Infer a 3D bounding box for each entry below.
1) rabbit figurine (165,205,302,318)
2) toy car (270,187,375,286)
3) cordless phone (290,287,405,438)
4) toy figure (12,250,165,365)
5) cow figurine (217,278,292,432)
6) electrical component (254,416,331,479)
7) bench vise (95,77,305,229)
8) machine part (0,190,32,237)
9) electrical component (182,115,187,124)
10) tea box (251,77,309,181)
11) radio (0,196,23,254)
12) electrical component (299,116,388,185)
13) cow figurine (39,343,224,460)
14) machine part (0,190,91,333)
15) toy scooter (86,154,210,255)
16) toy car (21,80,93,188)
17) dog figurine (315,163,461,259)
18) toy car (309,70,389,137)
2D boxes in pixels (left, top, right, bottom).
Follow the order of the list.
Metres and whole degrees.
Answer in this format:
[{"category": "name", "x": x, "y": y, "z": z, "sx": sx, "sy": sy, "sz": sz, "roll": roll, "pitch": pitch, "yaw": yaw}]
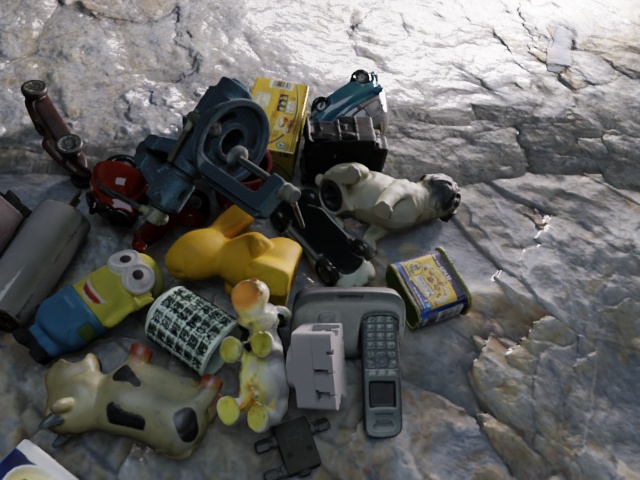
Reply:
[{"category": "rabbit figurine", "x": -0.114, "y": 0.022, "z": 0.717, "sx": 0.173, "sy": 0.121, "sz": 0.162, "roll": 9, "pitch": 50, "yaw": 2}, {"category": "toy car", "x": -0.002, "y": -0.002, "z": 0.788, "sx": 0.073, "sy": 0.056, "sz": 0.202, "roll": -33, "pitch": 63, "yaw": -20}, {"category": "cordless phone", "x": 0.035, "y": 0.153, "z": 0.677, "sx": 0.147, "sy": 0.088, "sz": 0.184, "roll": 0, "pitch": 74, "yaw": -7}, {"category": "toy figure", "x": -0.283, "y": 0.081, "z": 0.677, "sx": 0.180, "sy": 0.089, "sz": 0.082, "roll": -39, "pitch": 99, "yaw": -18}, {"category": "cow figurine", "x": -0.066, "y": 0.132, "z": 0.632, "sx": 0.068, "sy": 0.098, "sz": 0.167, "roll": -3, "pitch": 78, "yaw": 23}, {"category": "electrical component", "x": -0.026, "y": 0.244, "z": 0.630, "sx": 0.094, "sy": 0.021, "sz": 0.063, "roll": -15, "pitch": 59, "yaw": -18}, {"category": "bench vise", "x": -0.128, "y": -0.088, "z": 0.676, "sx": 0.241, "sy": 0.128, "sz": 0.223, "roll": 34, "pitch": 79, "yaw": 30}, {"category": "machine part", "x": -0.469, "y": -0.047, "z": 0.755, "sx": 0.139, "sy": 0.039, "sz": 0.084, "roll": 34, "pitch": 89, "yaw": 19}, {"category": "electrical component", "x": -0.150, "y": -0.172, "z": 0.793, "sx": 0.102, "sy": 0.045, "sz": 0.078, "roll": -2, "pitch": 53, "yaw": -5}, {"category": "tea box", "x": -0.078, "y": -0.188, "z": 0.900, "sx": 0.098, "sy": 0.068, "sz": 0.170, "roll": 11, "pitch": 55, "yaw": 1}, {"category": "radio", "x": -0.509, "y": -0.037, "z": 0.662, "sx": 0.230, "sy": 0.131, "sz": 0.073, "roll": -1, "pitch": 55, "yaw": 16}, {"category": "electrical component", "x": 0.037, "y": -0.138, "z": 0.852, "sx": 0.134, "sy": 0.114, "sz": 0.058, "roll": -1, "pitch": 57, "yaw": -6}, {"category": "cow figurine", "x": -0.221, "y": 0.187, "z": 0.611, "sx": 0.195, "sy": 0.085, "sz": 0.127, "roll": 20, "pitch": 49, "yaw": 6}, {"category": "machine part", "x": -0.376, "y": 0.031, "z": 0.701, "sx": 0.079, "sy": 0.079, "sz": 0.243, "roll": 15, "pitch": 55, "yaw": 3}, {"category": "toy scooter", "x": -0.260, "y": -0.043, "z": 0.769, "sx": 0.184, "sy": 0.075, "sz": 0.135, "roll": 23, "pitch": 51, "yaw": 1}, {"category": "toy car", "x": -0.404, "y": -0.160, "z": 0.826, "sx": 0.053, "sy": 0.089, "sz": 0.202, "roll": -27, "pitch": 64, "yaw": -24}, {"category": "dog figurine", "x": 0.108, "y": -0.075, "z": 0.840, "sx": 0.190, "sy": 0.121, "sz": 0.172, "roll": -24, "pitch": 65, "yaw": -38}, {"category": "toy car", "x": 0.061, "y": -0.205, "z": 0.904, "sx": 0.162, "sy": 0.109, "sz": 0.103, "roll": -36, "pitch": 61, "yaw": -25}]
